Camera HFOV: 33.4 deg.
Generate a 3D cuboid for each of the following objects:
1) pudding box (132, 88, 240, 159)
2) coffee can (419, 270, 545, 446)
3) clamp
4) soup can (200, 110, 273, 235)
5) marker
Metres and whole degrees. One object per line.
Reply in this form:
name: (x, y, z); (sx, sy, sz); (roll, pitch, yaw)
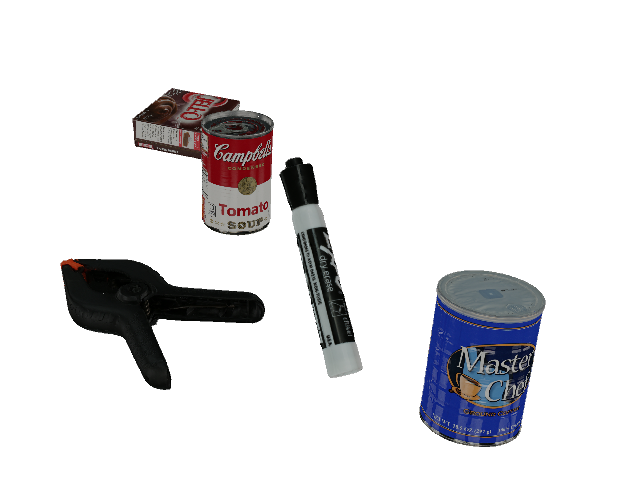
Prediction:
pudding box: (-0.155, -0.137, 1.244); (0.090, 0.039, 0.113); (11, 31, 14)
coffee can: (0.155, 0.113, 1.036); (0.103, 0.140, 0.103); (5, 22, -2)
clamp: (-0.131, 0.050, 0.837); (0.172, 0.039, 0.120); (30, 37, 35)
soup can: (-0.080, -0.065, 1.015); (0.068, 0.102, 0.068); (2, 26, -1)
marker: (-0.001, 0.013, 0.575); (0.020, 0.121, 0.020); (-13, -12, -3)
